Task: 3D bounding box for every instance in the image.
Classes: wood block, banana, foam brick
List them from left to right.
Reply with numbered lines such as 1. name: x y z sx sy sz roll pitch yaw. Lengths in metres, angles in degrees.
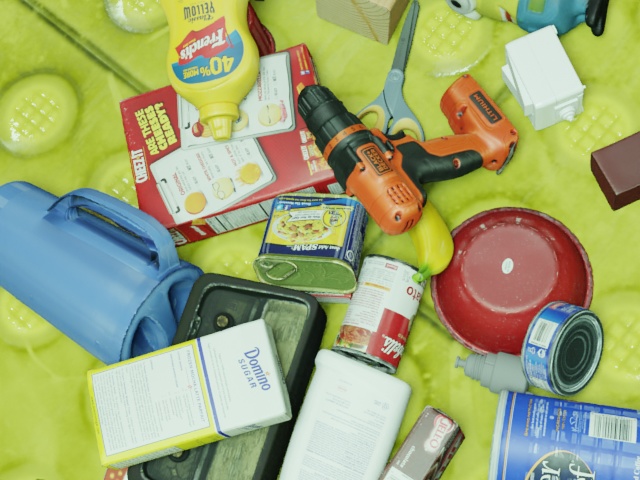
1. wood block: 0.079 -0.333 1.163 0.090 0.091 0.206 24 78 8
2. banana: 0.085 -0.033 1.073 0.037 0.069 0.198 -50 48 26
3. foam brick: 0.314 -0.073 1.056 0.078 0.051 0.053 -24 70 3

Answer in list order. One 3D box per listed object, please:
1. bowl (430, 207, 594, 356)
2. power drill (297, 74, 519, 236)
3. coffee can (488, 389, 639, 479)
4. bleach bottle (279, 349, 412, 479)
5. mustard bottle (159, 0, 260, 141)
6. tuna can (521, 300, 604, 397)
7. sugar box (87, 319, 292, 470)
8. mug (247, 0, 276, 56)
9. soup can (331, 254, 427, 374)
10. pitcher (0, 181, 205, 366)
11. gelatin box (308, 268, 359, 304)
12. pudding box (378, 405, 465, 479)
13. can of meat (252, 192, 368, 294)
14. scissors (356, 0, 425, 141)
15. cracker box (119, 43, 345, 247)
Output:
1. bowl: 0.186 0.034 1.046 0.162 0.055 0.162 -4 71 10
2. power drill: 0.089 -0.104 1.070 0.187 0.057 0.184 -23 66 -26
3. coffee can: 0.227 0.195 0.959 0.140 0.102 0.103 7 74 13
4. bleach bottle: -0.002 0.238 1.013 0.102 0.068 0.251 22 79 10
5. mustard bottle: -0.112 -0.196 1.095 0.096 0.058 0.191 -10 82 13
6. tuna can: 0.228 0.102 0.996 0.034 0.086 0.086 17 74 46
7. sugar box: -0.120 0.143 0.980 0.176 0.048 0.093 -15 71 3
8. mug: -0.113 -0.228 1.179 0.117 0.081 0.093 28 80 19
9. soup can: 0.059 0.073 1.053 0.068 0.068 0.102 16 76 16
10. pitcher: -0.244 0.025 1.095 0.243 0.145 0.149 29 82 22
11. gelatin box: -0.005 0.027 1.101 0.089 0.030 0.073 1 72 14
12. pudding box: 0.090 0.214 0.989 0.039 0.090 0.113 32 82 21
13. can of meat: -0.007 0.001 1.055 0.102 0.057 0.084 3 57 16
14. scissors: 0.095 -0.160 1.149 0.096 0.016 0.201 27 80 17
15. cracker box: -0.091 -0.098 1.139 0.214 0.072 0.164 -17 69 7
